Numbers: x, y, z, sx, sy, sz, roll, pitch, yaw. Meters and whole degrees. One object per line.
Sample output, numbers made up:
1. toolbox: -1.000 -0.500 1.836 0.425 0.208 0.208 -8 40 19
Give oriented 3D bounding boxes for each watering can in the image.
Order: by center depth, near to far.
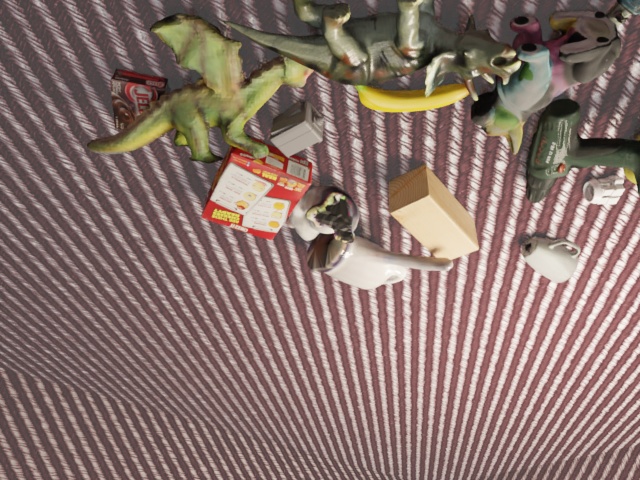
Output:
1. watering can: 0.110 0.045 1.162 0.223 0.106 0.344 24 157 -26

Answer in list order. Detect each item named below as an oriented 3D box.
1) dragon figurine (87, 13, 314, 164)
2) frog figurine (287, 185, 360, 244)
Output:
1. dragon figurine: -0.207 -0.248 0.843 0.410 0.125 0.237 -4 127 -3
2. frog figurine: 0.003 -0.055 1.098 0.137 0.123 0.159 12 178 -23
